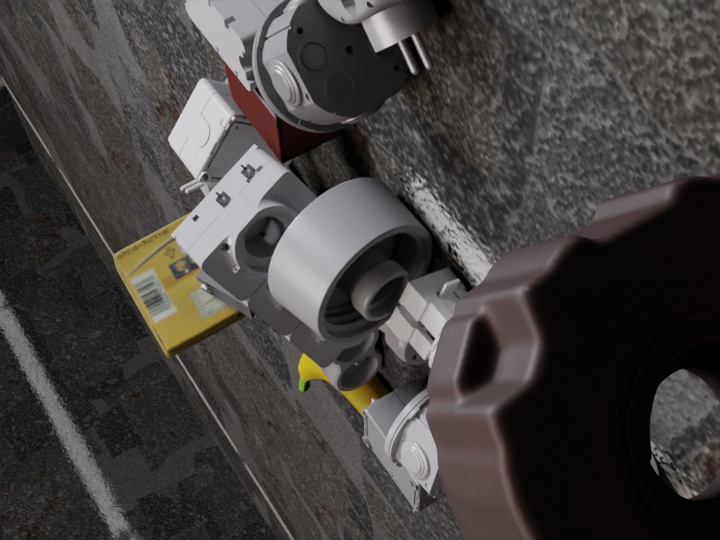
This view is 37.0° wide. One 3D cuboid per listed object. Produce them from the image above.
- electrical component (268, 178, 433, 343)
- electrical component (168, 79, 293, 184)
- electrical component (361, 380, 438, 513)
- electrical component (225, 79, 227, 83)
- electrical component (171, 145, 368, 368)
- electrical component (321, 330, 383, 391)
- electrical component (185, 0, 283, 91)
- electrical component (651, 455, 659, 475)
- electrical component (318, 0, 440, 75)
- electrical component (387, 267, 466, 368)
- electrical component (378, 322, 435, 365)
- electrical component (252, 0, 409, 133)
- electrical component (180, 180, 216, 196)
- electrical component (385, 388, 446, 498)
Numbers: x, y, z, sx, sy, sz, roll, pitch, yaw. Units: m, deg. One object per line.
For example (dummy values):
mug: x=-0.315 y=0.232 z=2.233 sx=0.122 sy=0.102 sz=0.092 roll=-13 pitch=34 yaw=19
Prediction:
electrical component: x=0.000 y=0.000 z=0.714 sx=0.060 sy=0.108 sz=0.108 roll=44 pitch=157 yaw=29
electrical component: x=-0.091 y=-0.105 z=0.838 sx=0.061 sy=0.096 sz=0.061 roll=50 pitch=119 yaw=32
electrical component: x=0.045 y=0.137 z=0.883 sx=0.096 sy=0.061 sz=0.061 roll=52 pitch=162 yaw=27
electrical component: x=-0.107 y=-0.123 z=0.922 sx=0.080 sy=0.051 sz=0.080 roll=53 pitch=162 yaw=25
electrical component: x=-0.048 y=-0.005 z=0.785 sx=0.150 sy=0.089 sz=0.062 roll=44 pitch=178 yaw=-41
electrical component: x=-0.024 y=0.041 z=0.943 sx=0.073 sy=0.052 sz=0.138 roll=50 pitch=161 yaw=33
electrical component: x=-0.075 y=-0.175 z=0.727 sx=0.089 sy=0.056 sz=0.050 roll=52 pitch=162 yaw=26
electrical component: x=0.136 y=0.112 z=0.579 sx=0.138 sy=0.052 sz=0.073 roll=58 pitch=164 yaw=7
electrical component: x=0.016 y=-0.136 z=0.543 sx=0.079 sy=0.043 sz=0.077 roll=64 pitch=164 yaw=-11
electrical component: x=0.055 y=0.037 z=0.704 sx=0.055 sy=0.048 sz=0.066 roll=50 pitch=138 yaw=25
electrical component: x=0.033 y=0.036 z=0.777 sx=0.055 sy=0.045 sz=0.045 roll=47 pitch=159 yaw=39
electrical component: x=-0.016 y=-0.119 z=0.604 sx=0.080 sy=0.080 sz=0.051 roll=64 pitch=158 yaw=-12
electrical component: x=-0.135 y=-0.091 z=1.019 sx=0.138 sy=0.074 sz=0.052 roll=25 pitch=141 yaw=64
electrical component: x=0.062 y=0.120 z=0.773 sx=0.051 sy=0.080 sz=0.080 roll=44 pitch=157 yaw=32
